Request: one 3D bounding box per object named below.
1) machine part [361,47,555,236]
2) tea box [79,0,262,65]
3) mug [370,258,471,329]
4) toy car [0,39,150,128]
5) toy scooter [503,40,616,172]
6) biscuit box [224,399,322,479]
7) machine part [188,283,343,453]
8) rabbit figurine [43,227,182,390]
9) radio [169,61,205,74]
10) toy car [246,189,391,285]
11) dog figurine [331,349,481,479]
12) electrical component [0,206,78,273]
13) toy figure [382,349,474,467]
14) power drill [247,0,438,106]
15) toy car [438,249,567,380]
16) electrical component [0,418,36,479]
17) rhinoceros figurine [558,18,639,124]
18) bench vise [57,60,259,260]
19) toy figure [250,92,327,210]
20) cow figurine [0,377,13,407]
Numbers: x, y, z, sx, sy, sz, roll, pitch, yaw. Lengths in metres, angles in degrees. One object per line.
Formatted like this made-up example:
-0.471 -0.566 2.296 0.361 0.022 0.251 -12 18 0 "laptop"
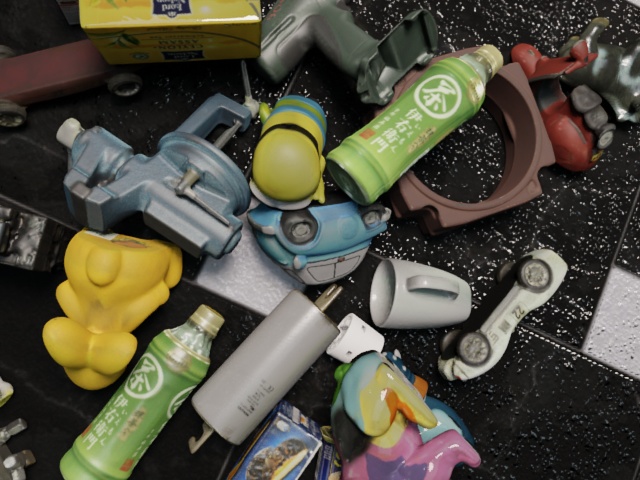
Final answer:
0.166 -0.120 0.659 0.201 0.087 0.201 -18 86 -10 "machine part"
-0.147 -0.231 0.552 0.170 0.098 0.068 -6 87 -5 "tea box"
0.126 0.062 0.628 0.107 0.109 0.081 9 63 -16 "mug"
-0.296 -0.193 0.623 0.202 0.053 0.089 -16 76 -5 "toy car"
0.302 -0.171 0.657 0.075 0.135 0.184 -32 90 -11 "toy scooter"
-0.078 0.278 0.587 0.059 0.063 0.202 35 86 -1 "biscuit box"
-0.059 0.140 0.604 0.079 0.079 0.243 44 80 -1 "machine part"
-0.221 0.084 0.568 0.122 0.162 0.173 16 100 -18 "rabbit figurine"
-0.183 -0.331 0.641 0.131 0.073 0.229 -34 90 -7 "radio"
-0.001 -0.002 0.625 0.162 0.109 0.102 -9 110 -20 "toy car"
0.042 0.244 0.536 0.191 0.108 0.219 43 87 -4 "dog figurine"
-0.332 -0.004 0.557 0.115 0.134 0.058 10 82 -4 "electrical component"
0.115 0.196 0.629 0.058 0.064 0.154 -43 91 -2 "toy figure"
0.035 -0.260 0.625 0.232 0.086 0.207 -47 64 -3 "power drill"
0.216 0.091 0.647 0.056 0.073 0.202 42 80 0 "toy car"
-0.356 0.248 0.572 0.102 0.045 0.078 -23 89 -9 "electrical component"
0.403 -0.211 0.705 0.190 0.073 0.112 20 80 -5 "rhinoceros figurine"
-0.157 -0.093 0.601 0.224 0.128 0.240 27 58 10 "bench vise"
-0.034 -0.108 0.593 0.082 0.089 0.180 -2 43 11 "toy figure"
-0.421 0.181 0.559 0.167 0.068 0.098 -40 85 -13 "cow figurine"
